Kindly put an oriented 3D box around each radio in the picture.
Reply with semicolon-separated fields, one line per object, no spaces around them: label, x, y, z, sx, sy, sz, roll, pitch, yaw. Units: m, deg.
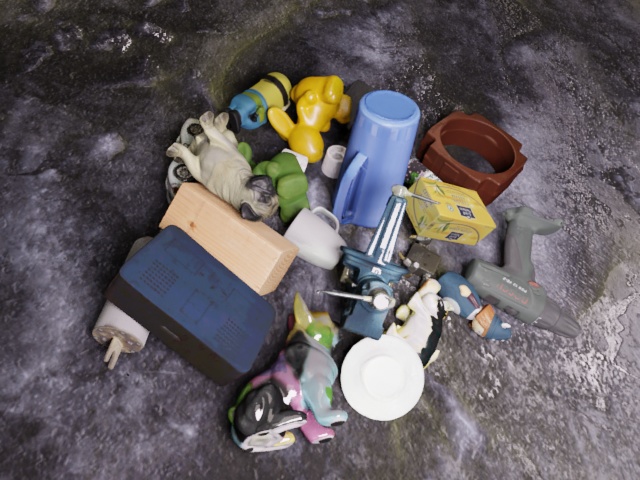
radio;-0.183;0.094;0.797;0.229;0.073;0.131;42;44;-12

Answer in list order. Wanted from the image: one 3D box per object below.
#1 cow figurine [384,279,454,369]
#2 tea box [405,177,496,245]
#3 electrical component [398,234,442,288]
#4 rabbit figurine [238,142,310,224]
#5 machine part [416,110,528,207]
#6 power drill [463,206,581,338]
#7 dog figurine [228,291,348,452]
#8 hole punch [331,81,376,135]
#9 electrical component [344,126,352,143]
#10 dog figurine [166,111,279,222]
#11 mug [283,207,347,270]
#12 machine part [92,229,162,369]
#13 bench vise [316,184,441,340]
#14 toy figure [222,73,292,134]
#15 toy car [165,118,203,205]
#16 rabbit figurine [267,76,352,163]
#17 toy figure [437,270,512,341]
cow figurine;0.177;0.141;0.908;0.098;0.068;0.167;39;57;9
tea box;0.250;-0.054;1.042;0.169;0.068;0.098;8;48;-38
electrical component;0.187;0.035;1.007;0.078;0.045;0.102;32;51;13
rabbit figurine;-0.119;-0.105;0.995;0.170;0.121;0.159;-18;66;-9
machine part;0.332;-0.180;1.185;0.201;0.087;0.201;41;56;18
power drill;0.394;0.054;1.005;0.232;0.086;0.207;21;76;-1
dog figurine;-0.045;0.187;0.797;0.192;0.108;0.219;-2;49;-13
hole punch;0.094;-0.275;1.209;0.142;0.092;0.116;37;83;12
electrical component;0.114;-0.189;1.114;0.119;0.047;0.075;9;49;-24
dog figurine;-0.147;-0.109;0.920;0.190;0.121;0.172;47;15;-4
mug;-0.002;-0.003;0.971;0.107;0.080;0.109;37;54;1
machine part;-0.281;0.081;0.830;0.079;0.079;0.243;15;52;-3
bench vise;0.092;0.026;0.850;0.129;0.223;0.240;20;92;6
toy figure;-0.130;-0.293;1.150;0.082;0.089;0.180;44;52;10
toy car;-0.254;-0.146;1.015;0.056;0.073;0.202;13;51;-9
rabbit figurine;-0.026;-0.246;1.118;0.163;0.121;0.173;8;81;12
toy figure;0.271;0.123;0.951;0.154;0.058;0.064;49;13;20
